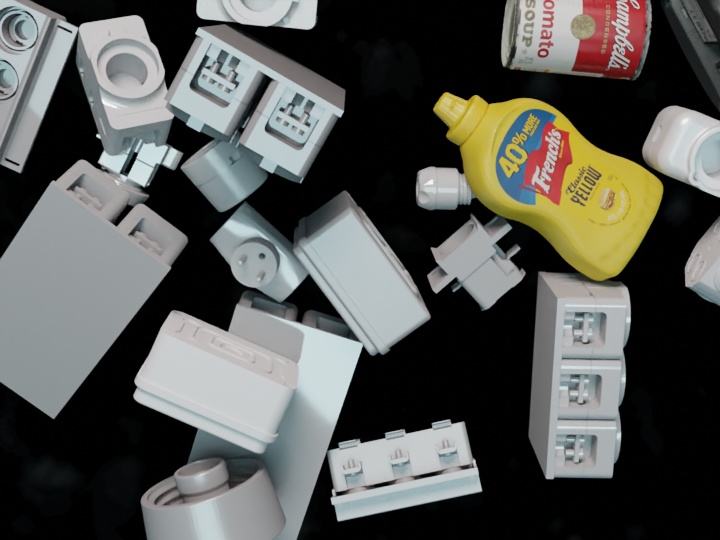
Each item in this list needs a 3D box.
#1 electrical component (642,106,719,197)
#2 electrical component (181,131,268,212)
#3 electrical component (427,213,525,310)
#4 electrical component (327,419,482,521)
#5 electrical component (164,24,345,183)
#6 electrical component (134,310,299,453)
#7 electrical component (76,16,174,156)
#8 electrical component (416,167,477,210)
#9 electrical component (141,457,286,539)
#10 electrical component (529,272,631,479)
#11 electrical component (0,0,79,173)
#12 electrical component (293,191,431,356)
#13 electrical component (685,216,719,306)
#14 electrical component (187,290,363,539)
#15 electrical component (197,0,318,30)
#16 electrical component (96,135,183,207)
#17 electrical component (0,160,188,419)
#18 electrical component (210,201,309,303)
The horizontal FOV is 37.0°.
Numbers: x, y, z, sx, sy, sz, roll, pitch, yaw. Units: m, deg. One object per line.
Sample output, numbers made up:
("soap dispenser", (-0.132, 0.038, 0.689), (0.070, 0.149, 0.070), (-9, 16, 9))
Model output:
("electrical component", (0.282, -0.090, 0.855), (0.095, 0.059, 0.053), (21, 102, -6))
("electrical component", (-0.107, -0.079, 0.858), (0.055, 0.055, 0.047), (-35, 105, 7))
("electrical component", (0.097, -0.005, 0.883), (0.081, 0.042, 0.063), (-41, 102, 9))
("electrical component", (0.036, 0.168, 0.912), (0.121, 0.078, 0.063), (-12, 81, 2))
("electrical component", (-0.072, -0.124, 0.779), (0.105, 0.186, 0.060), (29, 102, -7))
("electrical component", (-0.109, 0.085, 0.821), (0.113, 0.078, 0.057), (24, 99, -6))
("electrical component", (-0.179, -0.142, 0.818), (0.050, 0.055, 0.089), (-15, 76, -22))
("electrical component", (0.077, -0.066, 0.873), (0.061, 0.035, 0.035), (1, 104, -3))
("electrical component", (-0.117, 0.180, 0.832), (0.108, 0.108, 0.060), (-14, 97, 3))
("electrical component", (0.180, 0.084, 0.881), (0.062, 0.089, 0.150), (1, 104, -1))
("electrical component", (-0.274, -0.149, 0.835), (0.079, 0.063, 0.121), (25, 102, -6))
("electrical component", (0.000, 0.000, 0.850), (0.056, 0.108, 0.108), (-36, 101, 5))
("electrical component", (0.303, -0.006, 0.866), (0.051, 0.080, 0.080), (30, 102, -2))
("electrical component", (-0.077, 0.122, 0.903), (0.105, 0.060, 0.186), (18, 103, -5))
("electrical component", (-0.077, -0.214, 0.824), (0.089, 0.055, 0.050), (5, 103, -2))
("electrical component", (-0.184, -0.084, 0.861), (0.066, 0.048, 0.055), (27, 94, -7))
("electrical component", (-0.231, 0.016, 0.852), (0.105, 0.060, 0.186), (37, 118, -9))
("electrical component", (-0.081, -0.009, 0.860), (0.077, 0.079, 0.043), (42, 106, -7))
